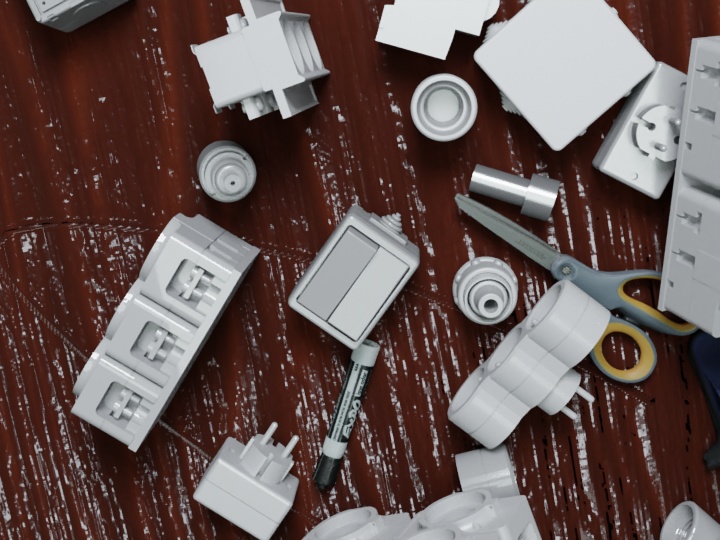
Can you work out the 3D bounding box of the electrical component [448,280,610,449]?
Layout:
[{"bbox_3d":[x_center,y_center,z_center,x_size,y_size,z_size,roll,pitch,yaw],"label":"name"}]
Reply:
[{"bbox_3d":[0.133,0.078,0.772,0.074,0.052,0.138,37,115,-4],"label":"electrical component"}]

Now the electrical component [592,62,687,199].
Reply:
[{"bbox_3d":[0.203,-0.094,0.731,0.047,0.075,0.083,27,102,-2],"label":"electrical component"}]

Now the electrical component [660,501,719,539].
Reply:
[{"bbox_3d":[0.265,0.208,0.807,0.065,0.044,0.044,30,102,-8],"label":"electrical component"}]

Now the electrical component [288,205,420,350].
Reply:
[{"bbox_3d":[0.000,0.000,0.769,0.062,0.061,0.096,35,101,-4],"label":"electrical component"}]

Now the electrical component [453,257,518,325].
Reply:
[{"bbox_3d":[0.091,0.019,0.767,0.048,0.062,0.048,0,102,2],"label":"electrical component"}]

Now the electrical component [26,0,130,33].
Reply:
[{"bbox_3d":[-0.205,-0.220,0.740,0.062,0.061,0.096,-26,91,8],"label":"electrical component"}]

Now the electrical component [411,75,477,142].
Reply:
[{"bbox_3d":[0.058,-0.113,0.746,0.045,0.055,0.045,1,101,3],"label":"electrical component"}]

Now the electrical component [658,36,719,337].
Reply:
[{"bbox_3d":[0.267,-0.057,0.702,0.105,0.060,0.186,-11,116,-24],"label":"electrical component"}]

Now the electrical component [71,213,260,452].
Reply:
[{"bbox_3d":[-0.141,0.040,0.771,0.062,0.089,0.150,31,101,-3],"label":"electrical component"}]

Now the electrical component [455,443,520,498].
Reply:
[{"bbox_3d":[0.092,0.204,0.809,0.074,0.052,0.138,-16,99,6],"label":"electrical component"}]

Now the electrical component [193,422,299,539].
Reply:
[{"bbox_3d":[-0.075,0.150,0.811,0.066,0.047,0.076,33,102,-4],"label":"electrical component"}]

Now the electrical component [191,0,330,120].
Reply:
[{"bbox_3d":[-0.064,-0.139,0.714,0.063,0.121,0.078,-18,100,9],"label":"electrical component"}]

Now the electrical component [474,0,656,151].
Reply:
[{"bbox_3d":[0.138,-0.144,0.738,0.100,0.048,0.099,-41,96,10],"label":"electrical component"}]

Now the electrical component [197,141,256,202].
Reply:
[{"bbox_3d":[-0.093,-0.067,0.756,0.040,0.078,0.040,-3,105,-11],"label":"electrical component"}]

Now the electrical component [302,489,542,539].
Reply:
[{"bbox_3d":[0.025,0.212,0.755,0.186,0.105,0.060,-17,98,31],"label":"electrical component"}]
